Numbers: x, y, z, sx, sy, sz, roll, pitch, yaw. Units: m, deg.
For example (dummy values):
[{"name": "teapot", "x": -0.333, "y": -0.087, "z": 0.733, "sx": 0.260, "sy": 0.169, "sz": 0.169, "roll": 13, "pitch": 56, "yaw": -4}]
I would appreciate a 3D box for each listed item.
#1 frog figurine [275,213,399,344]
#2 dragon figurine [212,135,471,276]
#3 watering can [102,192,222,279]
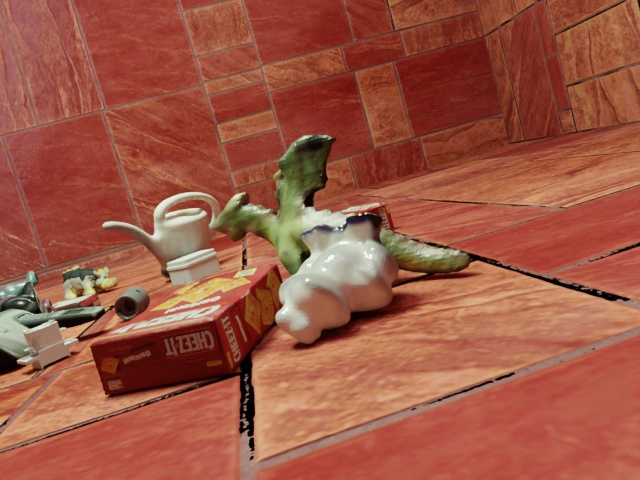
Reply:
[{"name": "frog figurine", "x": 0.020, "y": 0.060, "z": 0.615, "sx": 0.137, "sy": 0.120, "sz": 0.163, "roll": 2, "pitch": 51, "yaw": 20}, {"name": "dragon figurine", "x": 0.002, "y": -0.039, "z": 0.765, "sx": 0.407, "sy": 0.243, "sz": 0.123, "roll": -14, "pitch": 1, "yaw": 32}, {"name": "watering can", "x": -0.392, "y": -0.001, "z": 1.342, "sx": 0.104, "sy": 0.221, "sz": 0.351, "roll": 12, "pitch": 24, "yaw": 37}]
